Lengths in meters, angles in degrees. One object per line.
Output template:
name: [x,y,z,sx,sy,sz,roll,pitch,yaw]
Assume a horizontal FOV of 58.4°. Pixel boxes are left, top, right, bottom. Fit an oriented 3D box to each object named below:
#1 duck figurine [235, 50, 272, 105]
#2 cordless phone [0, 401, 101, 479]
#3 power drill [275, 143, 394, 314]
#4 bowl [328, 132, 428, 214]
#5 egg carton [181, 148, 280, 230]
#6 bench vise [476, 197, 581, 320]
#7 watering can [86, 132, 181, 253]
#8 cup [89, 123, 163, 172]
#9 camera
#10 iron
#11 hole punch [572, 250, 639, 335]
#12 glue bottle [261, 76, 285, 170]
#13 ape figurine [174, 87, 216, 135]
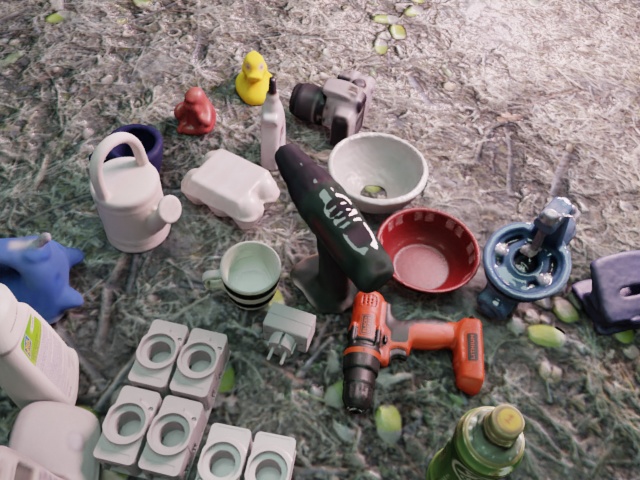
duck figurine: [-0.127,-0.327,1.115,0.077,0.086,0.104,-3,53,-6]
cordless phone: [-0.305,0.234,0.617,0.094,0.185,0.147,-6,54,-9]
power drill: [0.007,0.003,0.800,0.076,0.208,0.229,-30,61,-24]
bowl: [0.094,-0.101,0.969,0.167,0.075,0.167,2,53,-3]
egg carton: [-0.146,-0.085,0.941,0.150,0.069,0.107,26,55,14]
bench vise: [0.311,-0.007,0.824,0.121,0.220,0.208,23,55,13]
watering can: [-0.278,-0.074,0.845,0.172,0.194,0.101,12,53,5]
cup: [-0.311,-0.125,0.942,0.118,0.095,0.091,-22,57,-19]
camera: [0.021,-0.264,1.070,0.136,0.101,0.143,19,54,10]
iron: [-0.462,0.051,0.770,0.258,0.141,0.118,-9,54,-11]
hole punch: [0.454,0.078,0.852,0.109,0.091,0.101,-10,54,-11]
glue bottle: [-0.080,-0.203,0.970,0.037,0.173,0.078,7,53,1]
ape figurine: [-0.224,-0.236,1.035,0.076,0.092,0.077,-33,62,-25]
